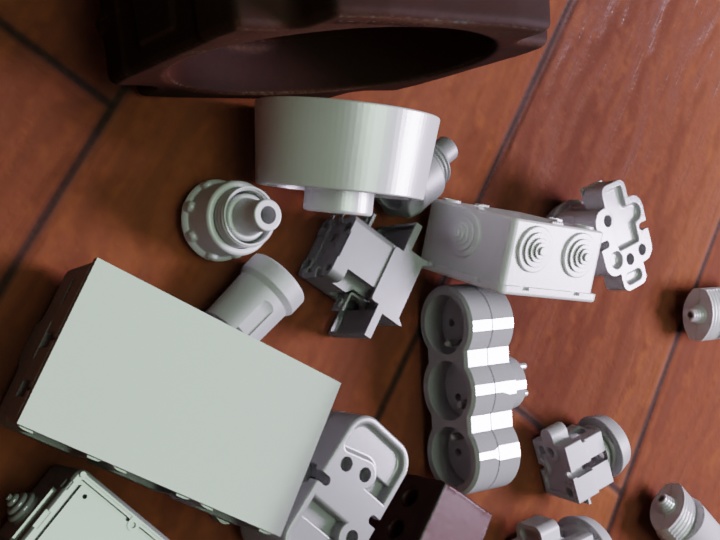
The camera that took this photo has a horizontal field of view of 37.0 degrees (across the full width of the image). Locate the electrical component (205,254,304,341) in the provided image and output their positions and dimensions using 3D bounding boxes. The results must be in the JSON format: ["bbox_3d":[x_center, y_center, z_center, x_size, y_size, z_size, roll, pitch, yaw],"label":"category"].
[{"bbox_3d":[-0.062,0.020,0.625,0.046,0.040,0.040,-47,116,-21],"label":"electrical component"}]

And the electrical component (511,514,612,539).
[{"bbox_3d":[0.146,0.209,0.766,0.057,0.058,0.078,-14,98,-33],"label":"electrical component"}]

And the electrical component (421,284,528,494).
[{"bbox_3d":[0.087,0.077,0.726,0.074,0.052,0.138,-3,90,-37],"label":"electrical component"}]

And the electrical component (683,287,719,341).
[{"bbox_3d":[0.298,0.035,0.892,0.081,0.043,0.043,-2,90,-37],"label":"electrical component"}]

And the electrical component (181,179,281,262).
[{"bbox_3d":[-0.068,-0.029,0.606,0.048,0.062,0.048,1,89,-37],"label":"electrical component"}]

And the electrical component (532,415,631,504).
[{"bbox_3d":[0.164,0.136,0.789,0.055,0.048,0.066,-22,102,-27],"label":"electrical component"}]

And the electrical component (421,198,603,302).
[{"bbox_3d":[0.099,-0.014,0.710,0.100,0.100,0.048,6,98,-36],"label":"electrical component"}]

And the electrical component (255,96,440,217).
[{"bbox_3d":[-0.010,-0.063,0.626,0.108,0.108,0.060,4,93,-37],"label":"electrical component"}]

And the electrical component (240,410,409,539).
[{"bbox_3d":[-0.024,0.132,0.638,0.053,0.059,0.095,46,64,-27],"label":"electrical component"}]

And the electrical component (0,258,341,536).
[{"bbox_3d":[-0.100,0.069,0.568,0.150,0.062,0.089,30,71,-24],"label":"electrical component"}]

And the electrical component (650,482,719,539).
[{"bbox_3d":[0.260,0.205,0.860,0.081,0.043,0.043,47,63,-27],"label":"electrical component"}]

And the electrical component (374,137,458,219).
[{"bbox_3d":[0.038,-0.064,0.699,0.062,0.043,0.043,-40,112,-31],"label":"electrical component"}]

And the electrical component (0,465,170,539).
[{"bbox_3d":[-0.146,0.144,0.550,0.096,0.061,0.061,46,64,-19],"label":"electrical component"}]

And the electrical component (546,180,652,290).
[{"bbox_3d":[0.172,-0.024,0.789,0.058,0.057,0.078,-24,103,-35],"label":"electrical component"}]

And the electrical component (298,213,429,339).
[{"bbox_3d":[0.000,0.000,0.670,0.064,0.042,0.081,35,69,-27],"label":"electrical component"}]
